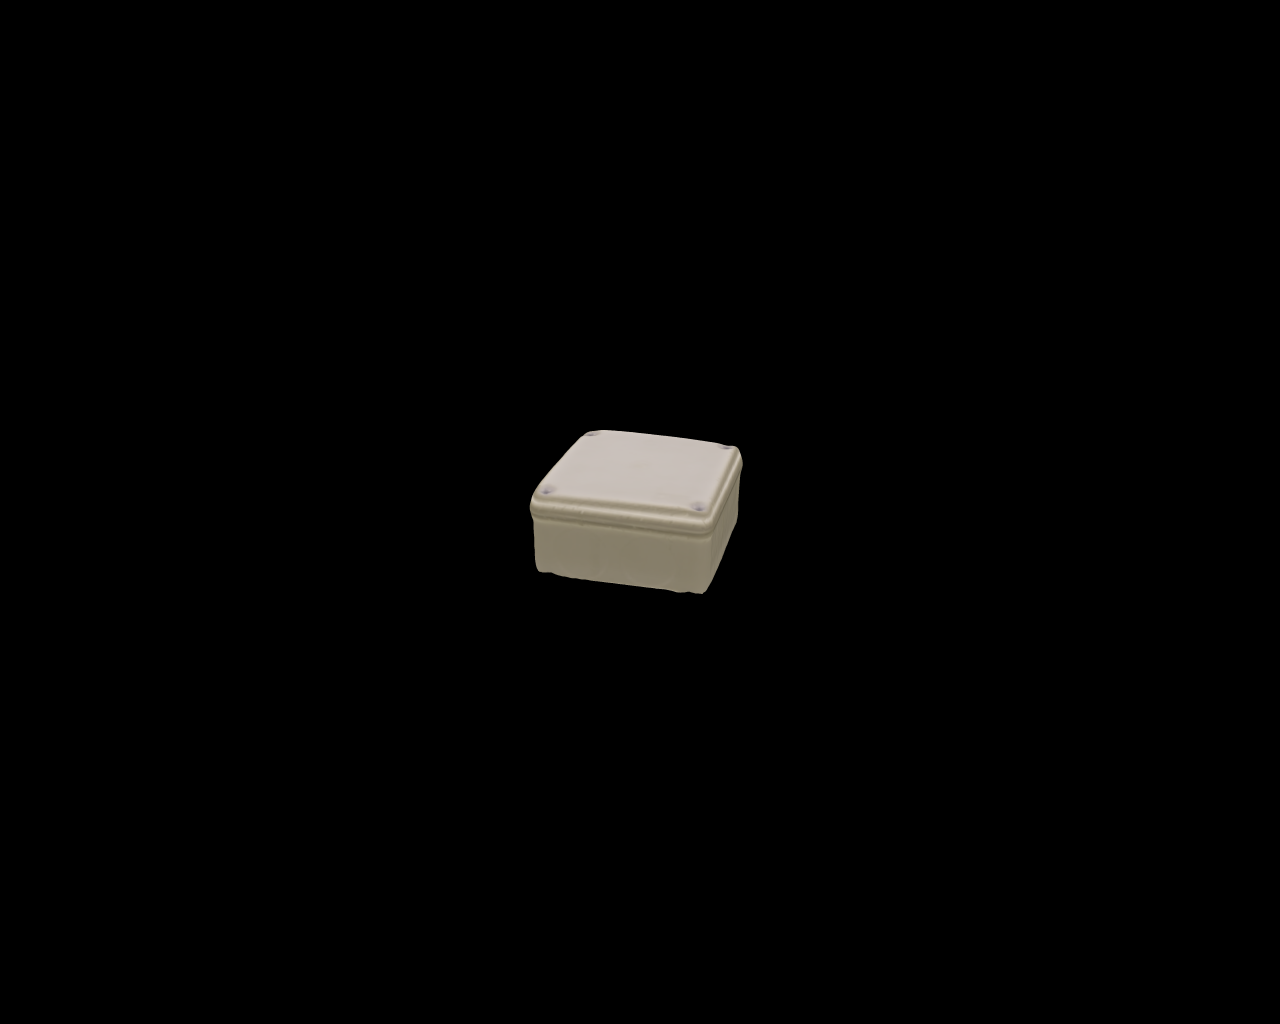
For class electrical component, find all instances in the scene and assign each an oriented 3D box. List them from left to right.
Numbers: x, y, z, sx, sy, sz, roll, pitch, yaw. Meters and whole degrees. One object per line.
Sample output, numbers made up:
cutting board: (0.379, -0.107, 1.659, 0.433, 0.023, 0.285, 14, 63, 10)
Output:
electrical component: (0.001, -0.003, 0.650, 0.109, 0.056, 0.109, 7, 27, 14)
